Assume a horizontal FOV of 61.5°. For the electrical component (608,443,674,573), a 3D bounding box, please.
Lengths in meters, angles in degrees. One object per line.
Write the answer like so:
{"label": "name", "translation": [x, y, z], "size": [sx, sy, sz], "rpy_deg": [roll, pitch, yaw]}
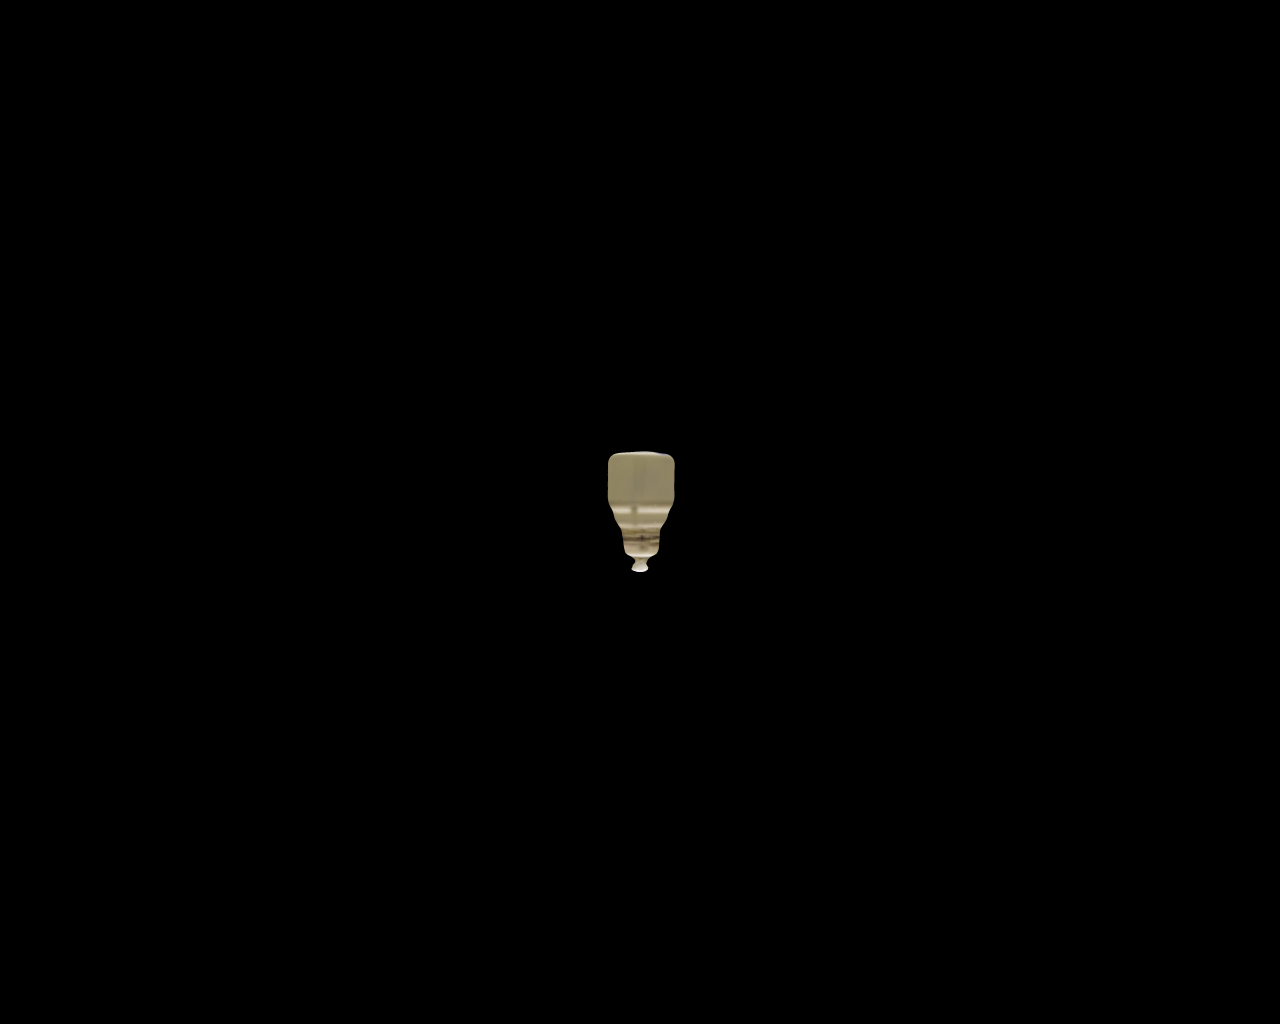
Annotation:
{"label": "electrical component", "translation": [0.001, -0.003, 0.650], "size": [0.040, 0.078, 0.040], "rpy_deg": [0, 0, 0]}
